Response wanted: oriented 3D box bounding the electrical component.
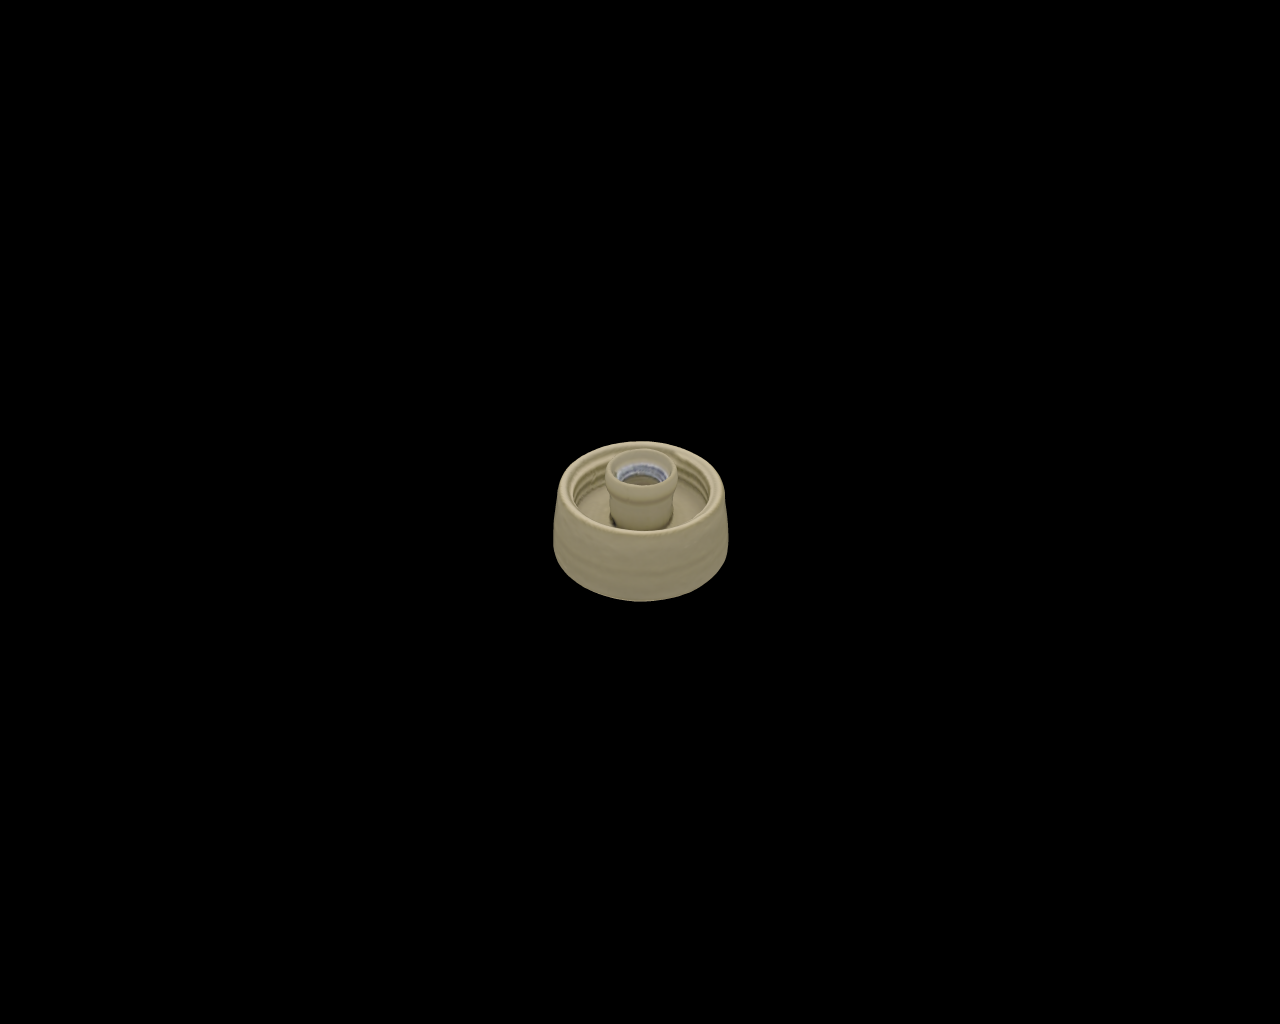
[{"bbox_3d":[0.001,-0.003,0.650,0.108,0.060,0.108,0,36,0],"label":"electrical component"}]
